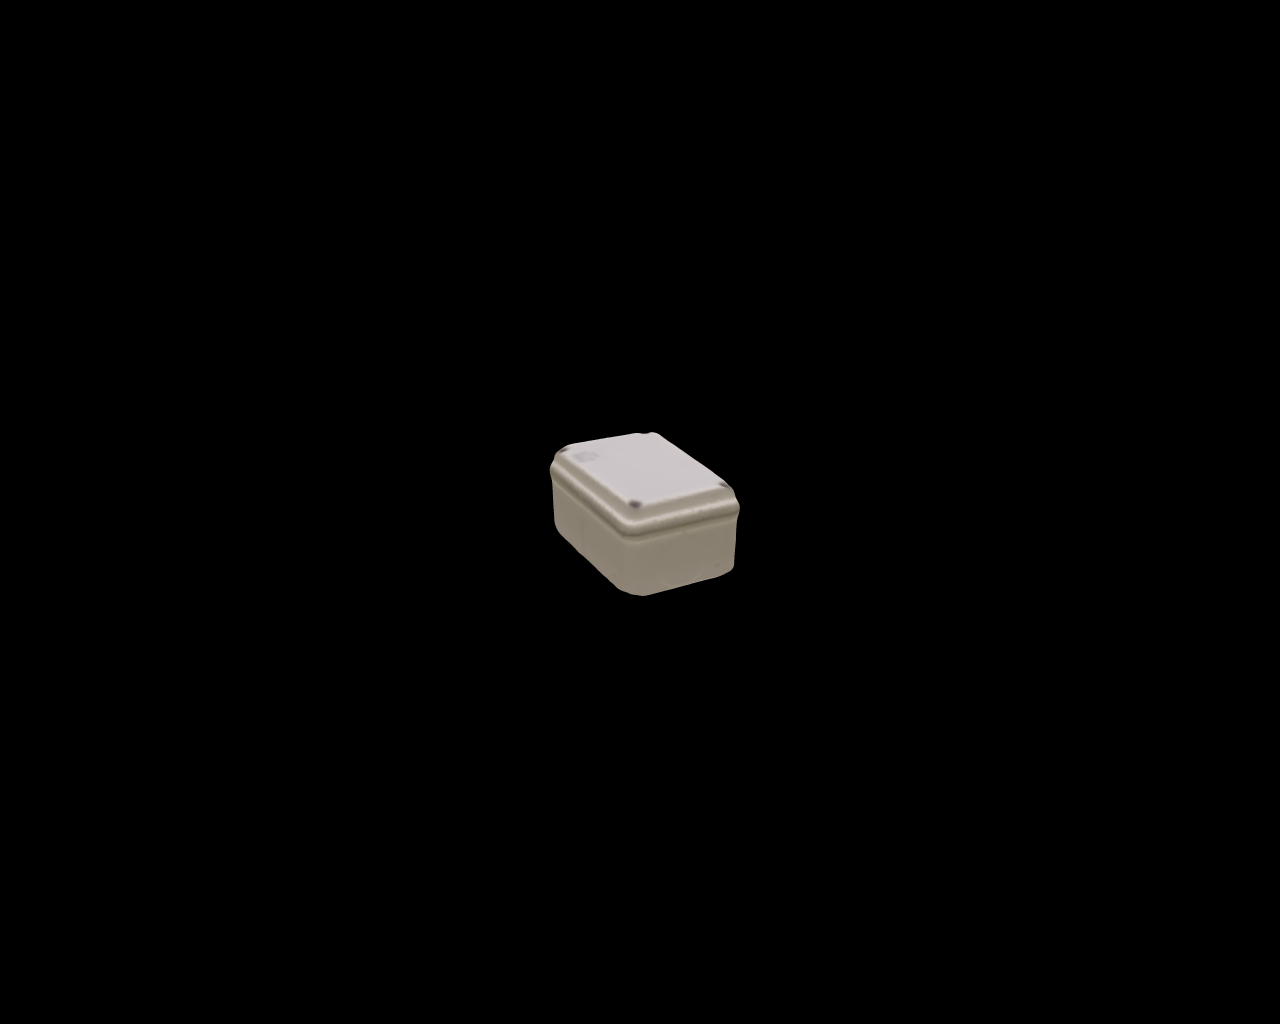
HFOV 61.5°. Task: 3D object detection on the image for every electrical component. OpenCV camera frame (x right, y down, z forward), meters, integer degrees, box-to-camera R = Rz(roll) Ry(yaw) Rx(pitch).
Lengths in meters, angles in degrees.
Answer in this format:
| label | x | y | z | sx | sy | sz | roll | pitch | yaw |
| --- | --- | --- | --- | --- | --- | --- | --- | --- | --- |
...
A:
| label | x | y | z | sx | sy | sz | roll | pitch | yaw |
| --- | --- | --- | --- | --- | --- | --- | --- | --- | --- |
| electrical component | 0.001 | -0.003 | 0.650 | 0.078 | 0.057 | 0.113 | -12 | 27 | -25 |
